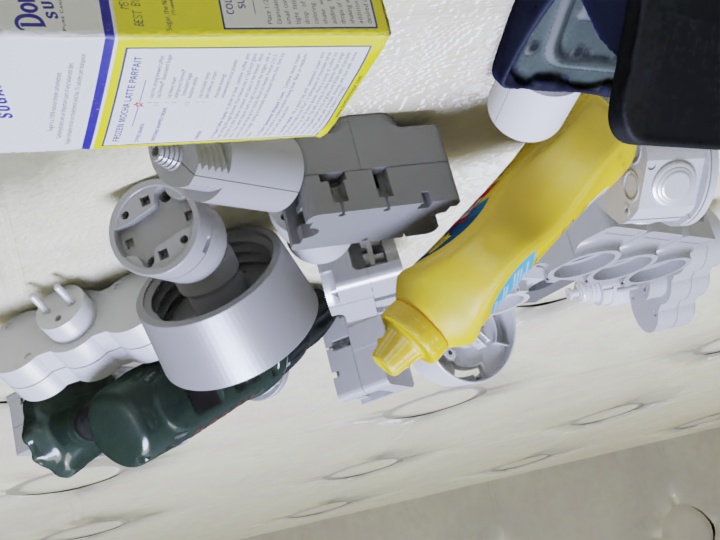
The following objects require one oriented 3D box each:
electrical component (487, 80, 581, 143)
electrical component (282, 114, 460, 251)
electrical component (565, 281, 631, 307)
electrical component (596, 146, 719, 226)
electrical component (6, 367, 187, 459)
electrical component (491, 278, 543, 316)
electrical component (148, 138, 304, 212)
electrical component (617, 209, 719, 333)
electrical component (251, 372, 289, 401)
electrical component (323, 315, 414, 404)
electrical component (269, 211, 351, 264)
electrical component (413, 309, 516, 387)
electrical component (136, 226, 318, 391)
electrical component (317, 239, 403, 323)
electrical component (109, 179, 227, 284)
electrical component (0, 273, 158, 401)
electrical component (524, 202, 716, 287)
[{"bbox_3d":[0.094,-0.102,0.544,0.043,0.043,0.081,-12,162,-10],"label":"electrical component"},{"bbox_3d":[0.002,-0.050,0.606,0.089,0.055,0.050,-8,161,-21],"label":"electrical component"},{"bbox_3d":[0.233,0.016,1.018,0.078,0.040,0.040,-11,162,-13],"label":"electrical component"},{"bbox_3d":[0.181,-0.066,0.666,0.051,0.080,0.080,-4,160,-15],"label":"electrical component"},{"bbox_3d":[-0.225,0.131,0.968,0.089,0.061,0.150,-26,159,32],"label":"electrical component"},{"bbox_3d":[0.099,0.003,0.846,0.050,0.055,0.089,1,157,-40],"label":"electrical component"},{"bbox_3d":[-0.073,-0.055,0.553,0.043,0.043,0.081,-29,158,37],"label":"electrical component"},{"bbox_3d":[0.262,0.005,0.946,0.074,0.052,0.138,-11,144,-12],"label":"electrical component"},{"bbox_3d":[-0.098,0.083,0.933,0.078,0.058,0.057,-23,158,24],"label":"electrical component"},{"bbox_3d":[0.007,0.059,0.887,0.056,0.089,0.050,-23,161,24],"label":"electrical component"},{"bbox_3d":[-0.029,-0.032,0.656,0.045,0.045,0.055,-16,162,4],"label":"electrical component"},{"bbox_3d":[0.086,0.050,0.919,0.099,0.099,0.064,-6,166,-25],"label":"electrical component"},{"bbox_3d":[-0.087,0.016,0.669,0.108,0.108,0.060,-18,122,11],"label":"electrical component"},{"bbox_3d":[0.000,0.000,0.767,0.056,0.050,0.089,-15,162,0],"label":"electrical component"},{"bbox_3d":[-0.108,-0.020,0.616,0.055,0.055,0.047,-19,166,12],"label":"electrical component"},{"bbox_3d":[-0.192,0.035,0.723,0.138,0.052,0.073,-19,136,12],"label":"electrical component"},{"bbox_3d":[0.188,-0.029,0.810,0.150,0.061,0.089,3,155,-44],"label":"electrical component"}]
